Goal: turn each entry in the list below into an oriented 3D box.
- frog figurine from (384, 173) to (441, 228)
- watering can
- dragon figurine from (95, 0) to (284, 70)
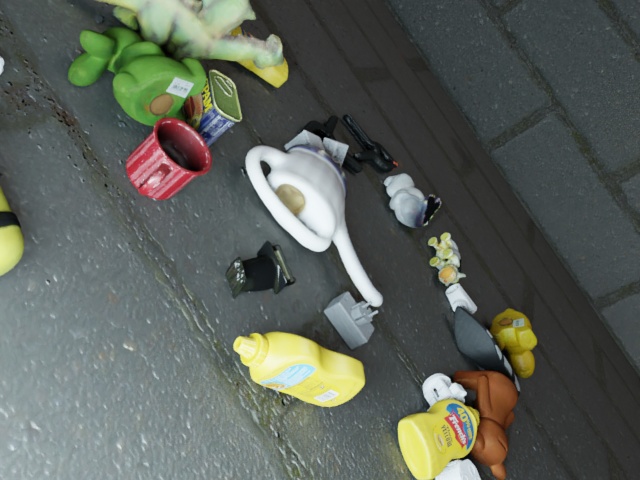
[{"bbox_3d":[0.224,-0.106,1.357,0.161,0.120,0.138,29,26,30],"label":"frog figurine"},{"bbox_3d":[0.003,-0.047,0.940,0.345,0.102,0.229,46,30,-15],"label":"watering can"},{"bbox_3d":[-0.221,-0.380,0.823,0.406,0.240,0.125,29,43,-42],"label":"dragon figurine"}]
